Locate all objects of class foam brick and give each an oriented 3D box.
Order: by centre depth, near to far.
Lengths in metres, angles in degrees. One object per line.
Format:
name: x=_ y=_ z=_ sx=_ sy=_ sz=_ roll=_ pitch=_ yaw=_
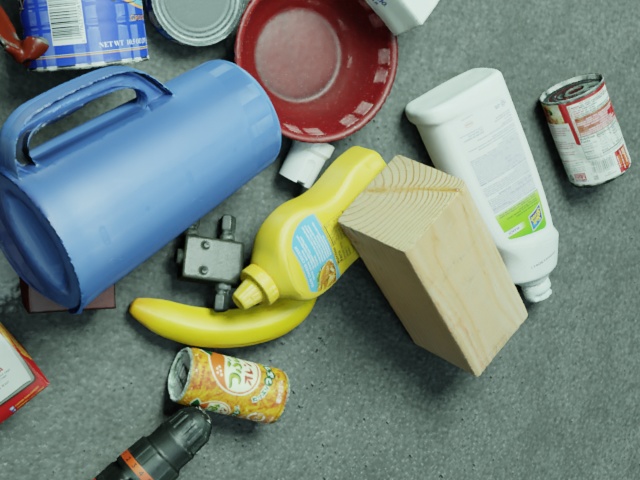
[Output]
foam brick: x=-0.223 y=0.034 z=0.942 sx=0.078 sy=0.053 sz=0.051 roll=-2 pitch=100 yaw=-22

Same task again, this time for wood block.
wood block: x=0.113 y=0.028 z=1.021 sx=0.090 sy=0.091 sz=0.206 roll=-48 pitch=135 yaw=-15

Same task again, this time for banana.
banana: x=-0.081 y=0.069 z=1.020 sx=0.197 sy=0.037 sz=0.069 roll=-13 pitch=75 yaw=-23

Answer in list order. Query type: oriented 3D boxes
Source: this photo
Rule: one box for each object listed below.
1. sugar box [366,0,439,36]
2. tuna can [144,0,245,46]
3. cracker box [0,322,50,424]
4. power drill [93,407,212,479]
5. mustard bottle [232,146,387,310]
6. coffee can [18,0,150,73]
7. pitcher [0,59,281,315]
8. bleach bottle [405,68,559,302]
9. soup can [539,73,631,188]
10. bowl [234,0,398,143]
sugar box: x=0.094 y=-0.282 z=0.992 sx=0.093 sy=0.048 sz=0.176 roll=48 pitch=61 yaw=-21
tuna can: x=-0.113 y=-0.217 z=0.953 sx=0.086 sy=0.034 sz=0.086 roll=-4 pitch=101 yaw=-22
cracker box: x=-0.341 y=0.096 z=0.849 sx=0.164 sy=0.072 sz=0.213 roll=-39 pitch=140 yaw=-12
power drill: x=-0.132 y=0.271 z=0.989 sx=0.184 sy=0.057 sz=0.187 roll=-42 pitch=107 yaw=-9
mustard bottle: x=-0.007 y=0.001 z=1.003 sx=0.191 sy=0.058 sz=0.096 roll=-40 pitch=129 yaw=-24
coffee can: x=-0.200 y=-0.214 z=0.880 sx=0.102 sy=0.103 sz=0.140 roll=-10 pitch=103 yaw=-21
pitcher: x=-0.151 y=-0.063 z=0.886 sx=0.242 sy=0.149 sz=0.145 roll=-37 pitch=88 yaw=-31
bleach bottle: x=0.179 y=-0.043 z=1.092 sx=0.102 sy=0.068 sz=0.251 roll=-30 pitch=112 yaw=-14
soup can: x=0.279 y=-0.114 z=1.116 sx=0.068 sy=0.069 sz=0.102 roll=-31 pitch=110 yaw=-15
bowl: x=-0.011 y=-0.172 z=0.992 sx=0.161 sy=0.055 sz=0.162 roll=-4 pitch=101 yaw=-22
